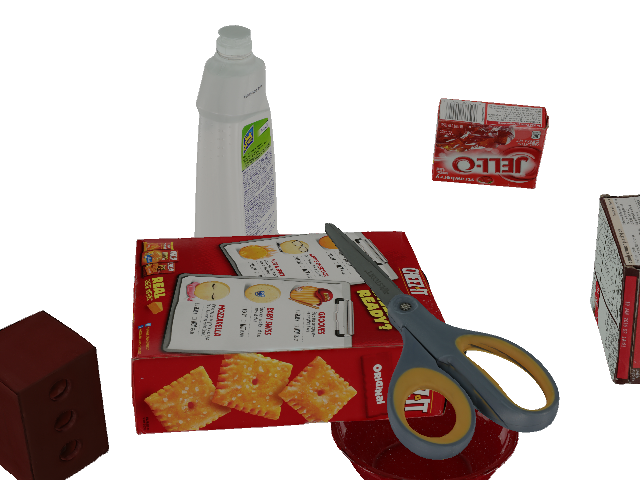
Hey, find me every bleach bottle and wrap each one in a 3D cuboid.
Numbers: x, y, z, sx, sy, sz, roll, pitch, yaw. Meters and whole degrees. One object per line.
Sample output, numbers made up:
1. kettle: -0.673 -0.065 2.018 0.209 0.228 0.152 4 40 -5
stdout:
1. bleach bottle: -0.077 -0.082 0.996 0.068 0.251 0.102 15 37 16

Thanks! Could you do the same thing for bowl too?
1. bowl: 0.090 0.180 0.933 0.162 0.055 0.162 -1 28 0

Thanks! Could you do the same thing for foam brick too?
1. foam brick: -0.156 0.089 0.593 0.051 0.078 0.052 27 42 35

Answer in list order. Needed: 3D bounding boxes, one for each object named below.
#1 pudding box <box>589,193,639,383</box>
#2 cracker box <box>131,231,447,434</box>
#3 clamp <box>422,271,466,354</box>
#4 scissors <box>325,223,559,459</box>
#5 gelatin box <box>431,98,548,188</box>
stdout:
1. pudding box: 0.211 0.030 0.721 0.039 0.090 0.113 0 27 4
2. cracker box: -0.028 0.062 0.777 0.213 0.072 0.164 -2 29 -8
3. clamp: 0.097 0.074 1.184 0.120 0.171 0.039 5 -43 -4
4. scissors: 0.039 0.054 0.595 0.096 0.016 0.202 -33 46 -29
5. gelatin box: 0.140 -0.079 0.887 0.089 0.030 0.073 6 -38 6
